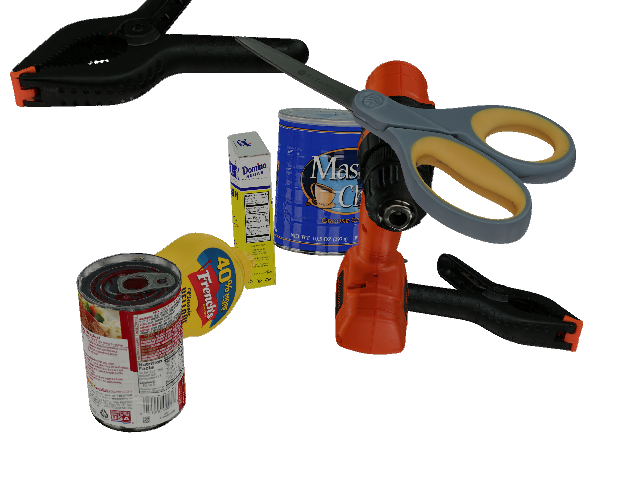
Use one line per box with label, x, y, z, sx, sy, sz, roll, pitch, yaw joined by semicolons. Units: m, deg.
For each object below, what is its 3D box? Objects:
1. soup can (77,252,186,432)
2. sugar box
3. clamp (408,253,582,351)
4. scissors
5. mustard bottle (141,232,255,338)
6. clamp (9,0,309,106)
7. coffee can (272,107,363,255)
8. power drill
soup can;-0.125;0.069;0.717;0.068;0.102;0.068;1;29;-1
sugar box;-0.086;-0.038;1.330;0.048;0.176;0.093;-9;24;-11
clamp;0.159;0.055;0.984;0.172;0.039;0.120;19;30;17
scissors;0.047;-0.069;0.545;0.096;0.016;0.202;-24;50;-23
mustard bottle;-0.123;0.045;0.978;0.058;0.096;0.191;11;21;31
clamp;-0.125;-0.141;0.795;0.209;0.036;0.165;-31;50;-30
coffee can;0.004;-0.064;1.121;0.103;0.140;0.103;3;13;-1
power drill;0.047;-0.011;0.759;0.057;0.188;0.184;8;36;0
